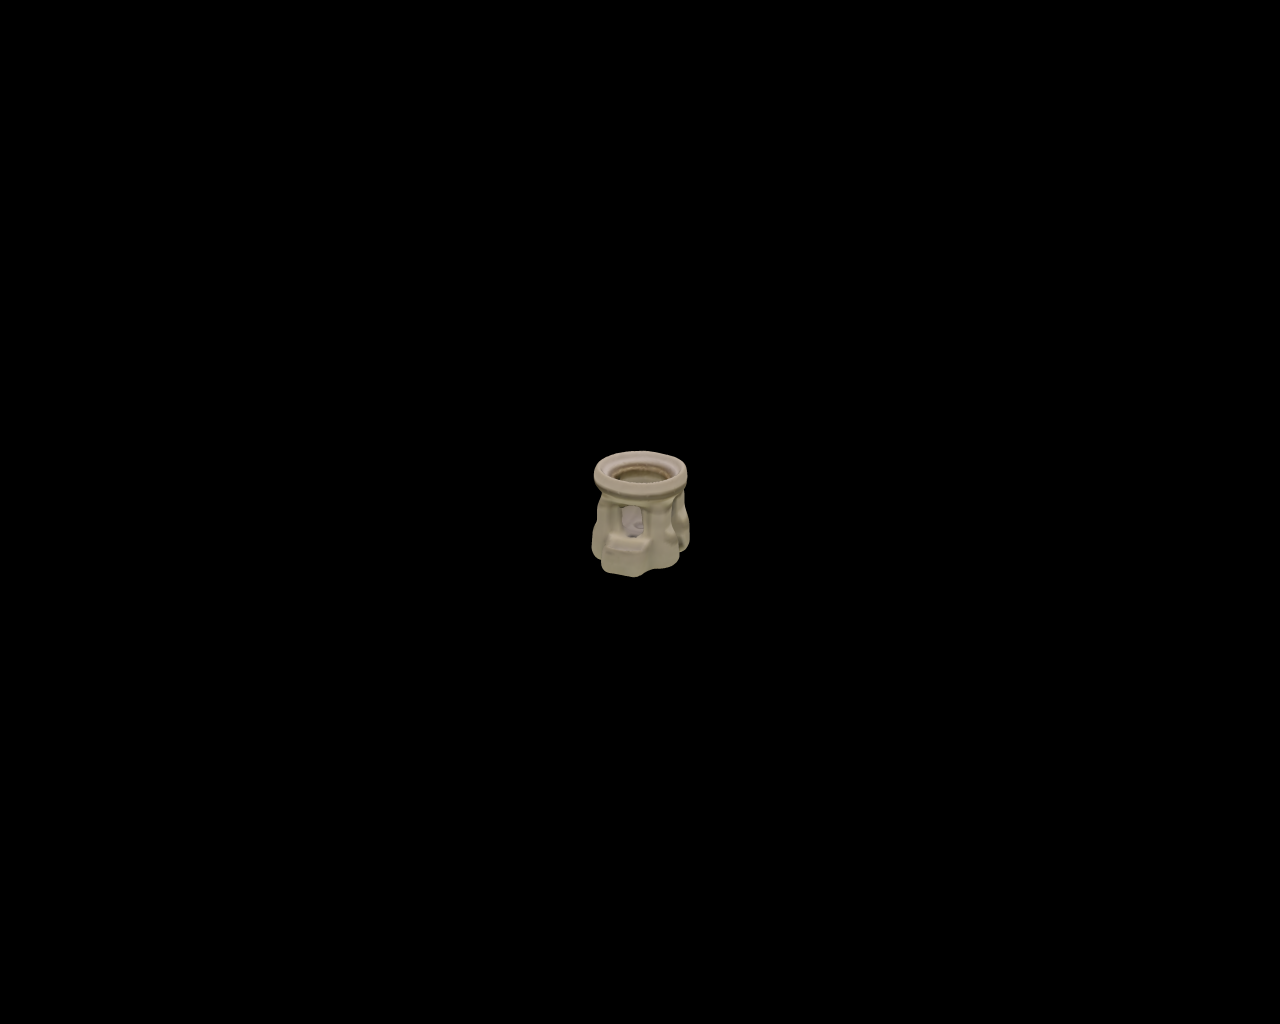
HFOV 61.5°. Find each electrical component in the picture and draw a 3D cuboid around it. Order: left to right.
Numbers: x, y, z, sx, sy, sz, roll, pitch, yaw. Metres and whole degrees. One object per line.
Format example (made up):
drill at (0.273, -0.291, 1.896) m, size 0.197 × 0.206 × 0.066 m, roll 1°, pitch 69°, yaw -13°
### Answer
electrical component at (0.001, -0.003, 0.650) m, size 0.058 × 0.056 × 0.078 m, roll 8°, pitch 26°, yaw 18°
